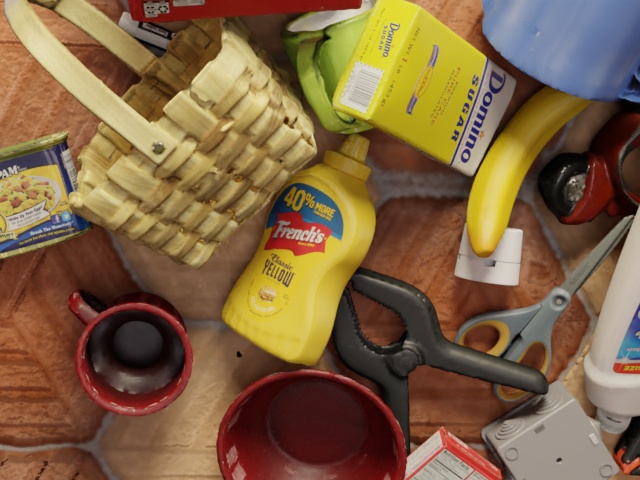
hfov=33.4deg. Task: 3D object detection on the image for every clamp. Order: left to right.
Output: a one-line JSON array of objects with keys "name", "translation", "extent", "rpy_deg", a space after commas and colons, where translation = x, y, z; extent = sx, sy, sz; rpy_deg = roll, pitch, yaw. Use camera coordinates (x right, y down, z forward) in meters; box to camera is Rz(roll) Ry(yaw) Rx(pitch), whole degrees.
[{"name": "clamp", "translation": [0.086, 0.099, 0.930], "extent": [0.165, 0.036, 0.210], "rpy_deg": [-32, 99, 11]}, {"name": "clamp", "translation": [0.345, 0.156, 0.969], "extent": [0.171, 0.039, 0.120], "rpy_deg": [-21, 98, -2]}]

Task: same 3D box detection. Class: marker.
[{"name": "marker", "translation": [-0.109, -0.157, 0.885], "extent": [0.121, 0.020, 0.020], "rpy_deg": [22, 96, -9]}]

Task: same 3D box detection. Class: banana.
[{"name": "banana", "translation": [0.171, -0.071, 0.895], "extent": [0.037, 0.070, 0.197], "rpy_deg": [43, 79, -26]}]

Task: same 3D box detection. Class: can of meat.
[{"name": "can of meat", "translation": [-0.244, -0.035, 0.872], "extent": [0.102, 0.057, 0.084], "rpy_deg": [-16, 102, -3]}]

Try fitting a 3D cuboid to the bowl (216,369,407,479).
[{"name": "bowl", "translation": [-0.005, 0.172, 0.916], "extent": [0.162, 0.055, 0.162], "rpy_deg": [2, 111, 6]}]

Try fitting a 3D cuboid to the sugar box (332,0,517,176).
[{"name": "sugar box", "translation": [0.088, -0.117, 0.843], "extent": [0.175, 0.048, 0.093], "rpy_deg": [18, 99, -52]}]

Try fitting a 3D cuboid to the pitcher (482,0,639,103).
[{"name": "pitcher", "translation": [0.240, -0.229, 0.799], "extent": [0.149, 0.145, 0.243], "rpy_deg": [13, 127, -18]}]

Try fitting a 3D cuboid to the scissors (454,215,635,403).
[{"name": "scissors", "translation": [0.185, 0.051, 0.925], "extent": [0.096, 0.016, 0.202], "rpy_deg": [21, 111, 0]}]

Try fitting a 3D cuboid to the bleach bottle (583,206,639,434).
[{"name": "bleach bottle", "translation": [0.291, 0.063, 0.904], "extent": [0.102, 0.068, 0.251], "rpy_deg": [7, 122, -5]}]

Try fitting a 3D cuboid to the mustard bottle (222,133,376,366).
[{"name": "mustard bottle", "translation": [-0.006, 0.001, 0.886], "extent": [0.058, 0.096, 0.191], "rpy_deg": [21, 95, -51]}]

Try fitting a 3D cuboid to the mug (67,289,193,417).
[{"name": "mug", "translation": [-0.161, 0.082, 0.885], "extent": [0.117, 0.081, 0.093], "rpy_deg": [39, 93, -10]}]

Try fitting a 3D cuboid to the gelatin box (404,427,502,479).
[{"name": "gelatin box", "translation": [0.103, 0.215, 0.929], "extent": [0.073, 0.030, 0.089], "rpy_deg": [38, 108, -19]}]

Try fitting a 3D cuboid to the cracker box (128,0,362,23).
[{"name": "cracker box", "translation": [-0.063, -0.252, 0.784], "extent": [0.164, 0.214, 0.072], "rpy_deg": [-5, 139, -5]}]
